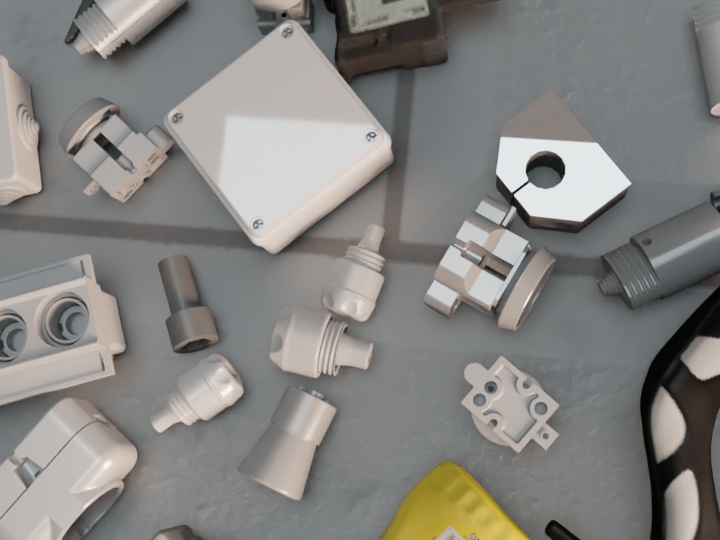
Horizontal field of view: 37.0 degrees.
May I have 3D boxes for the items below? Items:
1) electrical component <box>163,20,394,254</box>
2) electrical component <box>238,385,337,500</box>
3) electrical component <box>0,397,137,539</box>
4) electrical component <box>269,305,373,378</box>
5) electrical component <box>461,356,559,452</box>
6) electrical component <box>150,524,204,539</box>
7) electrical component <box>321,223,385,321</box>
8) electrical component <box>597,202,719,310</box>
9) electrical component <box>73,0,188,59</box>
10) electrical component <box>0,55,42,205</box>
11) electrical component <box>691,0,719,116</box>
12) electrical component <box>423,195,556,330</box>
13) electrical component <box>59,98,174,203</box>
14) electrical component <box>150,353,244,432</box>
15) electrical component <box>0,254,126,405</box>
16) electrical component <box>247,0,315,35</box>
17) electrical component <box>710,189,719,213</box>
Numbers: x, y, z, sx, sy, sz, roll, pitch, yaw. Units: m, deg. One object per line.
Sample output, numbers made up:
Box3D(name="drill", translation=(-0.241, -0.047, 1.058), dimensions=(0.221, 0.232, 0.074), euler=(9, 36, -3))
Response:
Box3D(name="electrical component", translation=(-0.051, -0.085, 0.700), dimensions=(0.109, 0.056, 0.108), euler=(-38, 78, 0))
Box3D(name="electrical component", translation=(-0.043, 0.106, 0.675), dimensions=(0.044, 0.044, 0.065), euler=(25, 80, 11))
Box3D(name="electrical component", translation=(-0.191, 0.136, 0.682), dimensions=(0.059, 0.053, 0.095), euler=(41, 88, 12))
Box3D(name="electrical component", translation=(-0.024, 0.047, 0.681), dimensions=(0.062, 0.043, 0.043), euler=(12, 82, 8))
Box3D(name="electrical component", translation=(0.091, 0.083, 0.654), dimensions=(0.066, 0.055, 0.048), euler=(41, 88, 11))
Box3D(name="electrical component", translation=(-0.118, 0.202, 0.658), dimensions=(0.062, 0.061, 0.096), euler=(43, 88, 12))
Box3D(name="electrical component", translation=(0.000, 0.000, 0.690), dimensions=(0.035, 0.035, 0.061), euler=(20, 81, 10))
Box3D(name="electrical component", translation=(0.185, -0.005, 0.663), dimensions=(0.081, 0.043, 0.043), euler=(-26, 78, 3))
Box3D(name="electrical component", translation=(-0.162, -0.176, 0.736), dimensions=(0.081, 0.043, 0.043), euler=(-40, 78, -1))
Box3D(name="electrical component", translation=(-0.269, -0.090, 0.732), dimensions=(0.100, 0.048, 0.099), euler=(-11, 79, 6))
Box3D(name="electrical component", translation=(0.237, -0.143, 0.679), dimensions=(0.043, 0.043, 0.081), euler=(-8, 79, 6))
Box3D(name="electrical component", translation=(0.084, 0.001, 0.668), dimensions=(0.057, 0.058, 0.078), euler=(30, 85, 14))
Box3D(name="electrical component", translation=(-0.167, -0.082, 0.720), dimensions=(0.055, 0.048, 0.066), euler=(43, 88, 4))
Box3D(name="electrical component", translation=(-0.107, 0.082, 0.690), dimensions=(0.061, 0.035, 0.035), euler=(-35, 78, 3))
Box3D(name="electrical component", translation=(-0.220, 0.046, 0.696), dimensions=(0.121, 0.063, 0.078), euler=(-15, 79, 4))
Box3D(name="electrical component", translation=(-0.053, -0.189, 0.718), dimensions=(0.048, 0.055, 0.066), euler=(-1, 81, 7))
Box3D(name="electrical component", translation=(0.245, -0.040, 0.664), dimensions=(0.046, 0.040, 0.040), euler=(-19, 79, 10))
